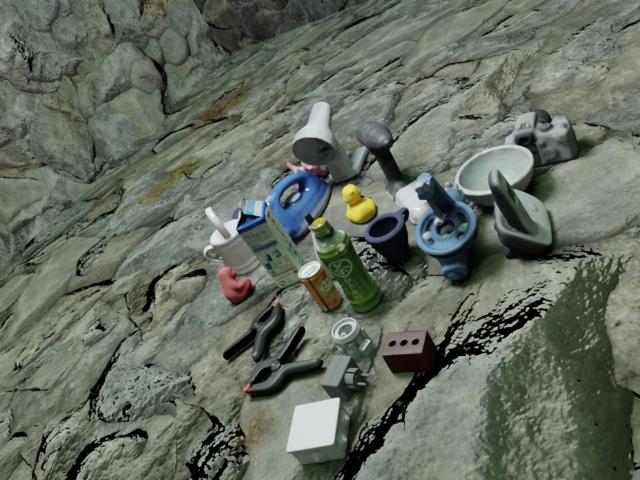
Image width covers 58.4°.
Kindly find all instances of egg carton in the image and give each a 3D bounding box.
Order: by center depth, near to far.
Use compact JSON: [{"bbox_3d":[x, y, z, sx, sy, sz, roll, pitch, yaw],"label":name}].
[{"bbox_3d":[0.236,-0.084,1.291,0.107,0.070,0.150,-32,31,1],"label":"egg carton"}]

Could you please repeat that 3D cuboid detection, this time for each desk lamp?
[{"bbox_3d":[0.025,-0.264,1.598,0.117,0.214,0.203,-12,37,31],"label":"desk lamp"}]

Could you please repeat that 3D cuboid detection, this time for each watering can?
[{"bbox_3d":[-0.230,-0.014,1.495,0.173,0.194,0.100,-46,33,-20],"label":"watering can"}]

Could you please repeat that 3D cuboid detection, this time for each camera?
[{"bbox_3d":[0.483,-0.240,1.256,0.142,0.101,0.137,-8,39,35],"label":"camera"}]

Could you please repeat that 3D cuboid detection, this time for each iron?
[{"bbox_3d":[-0.069,-0.115,1.544,0.118,0.142,0.259,2,45,44],"label":"iron"}]

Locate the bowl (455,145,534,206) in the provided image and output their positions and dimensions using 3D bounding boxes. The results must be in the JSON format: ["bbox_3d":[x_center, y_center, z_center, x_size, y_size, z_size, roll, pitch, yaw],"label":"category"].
[{"bbox_3d":[0.376,-0.124,1.215,0.167,0.075,0.167,-23,32,16],"label":"bowl"}]

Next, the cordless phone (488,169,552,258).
[{"bbox_3d":[0.355,-0.073,1.053,0.094,0.185,0.147,-18,34,23],"label":"cordless phone"}]

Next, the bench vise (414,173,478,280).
[{"bbox_3d":[0.229,-0.056,1.111,0.121,0.220,0.207,-24,32,14],"label":"bench vise"}]

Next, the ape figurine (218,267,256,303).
[{"bbox_3d":[-0.216,0.104,1.416,0.076,0.092,0.077,-47,33,-22],"label":"ape figurine"}]

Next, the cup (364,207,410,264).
[{"bbox_3d":[0.161,-0.005,1.222,0.118,0.095,0.091,-45,33,-20],"label":"cup"}]

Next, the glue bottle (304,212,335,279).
[{"bbox_3d":[0.012,0.005,1.269,0.078,0.173,0.037,-35,31,-4],"label":"glue bottle"}]

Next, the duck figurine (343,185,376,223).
[{"bbox_3d":[0.089,-0.097,1.427,0.077,0.086,0.104,-34,31,-1],"label":"duck figurine"}]

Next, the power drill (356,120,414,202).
[{"bbox_3d":[0.162,-0.197,1.383,0.075,0.209,0.229,-32,31,1],"label":"power drill"}]

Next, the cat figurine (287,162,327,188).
[{"bbox_3d":[-0.038,-0.222,1.690,0.127,0.118,0.067,-12,37,31],"label":"cat figurine"}]

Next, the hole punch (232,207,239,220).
[{"bbox_3d":[-0.202,-0.036,1.603,0.108,0.091,0.101,-8,39,36],"label":"hole punch"}]
